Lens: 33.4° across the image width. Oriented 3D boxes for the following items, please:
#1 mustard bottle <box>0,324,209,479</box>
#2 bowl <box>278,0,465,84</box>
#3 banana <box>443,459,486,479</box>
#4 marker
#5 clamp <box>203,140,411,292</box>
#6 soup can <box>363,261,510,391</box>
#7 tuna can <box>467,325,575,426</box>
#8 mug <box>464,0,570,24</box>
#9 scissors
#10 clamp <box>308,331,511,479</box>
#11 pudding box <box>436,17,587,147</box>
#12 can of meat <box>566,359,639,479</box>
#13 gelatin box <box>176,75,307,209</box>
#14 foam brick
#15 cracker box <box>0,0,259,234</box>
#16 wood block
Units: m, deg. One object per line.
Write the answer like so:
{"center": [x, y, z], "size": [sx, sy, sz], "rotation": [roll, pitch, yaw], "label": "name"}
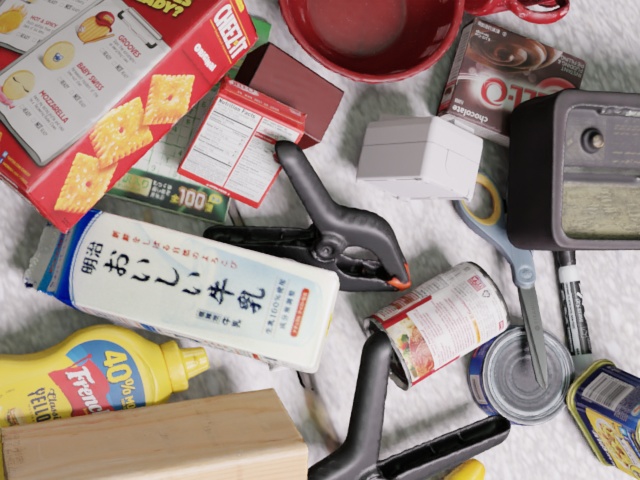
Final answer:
{"center": [-0.179, 0.117, 0.817], "size": [0.191, 0.058, 0.096], "rotation": [-15, 94, -14], "label": "mustard bottle"}
{"center": [0.038, -0.205, 0.901], "size": [0.162, 0.055, 0.162], "rotation": [1, 84, -12], "label": "bowl"}
{"center": [0.095, 0.276, 0.871], "size": [0.069, 0.037, 0.198], "rotation": [10, 82, -29], "label": "banana"}
{"center": [0.221, 0.055, 0.929], "size": [0.020, 0.020, 0.121], "rotation": [-7, 85, -13], "label": "marker"}
{"center": [-0.006, 0.001, 0.862], "size": [0.171, 0.120, 0.039], "rotation": [37, 37, -24], "label": "clamp"}
{"center": [0.095, 0.069, 0.876], "size": [0.102, 0.068, 0.068], "rotation": [-29, 90, -14], "label": "soup can"}
{"center": [0.171, 0.114, 0.904], "size": [0.086, 0.034, 0.086], "rotation": [1, 83, -12], "label": "tuna can"}
{"center": [0.165, -0.227, 0.901], "size": [0.081, 0.093, 0.117], "rotation": [-17, 66, -23], "label": "mug"}
{"center": [0.154, 0.020, 0.901], "size": [0.096, 0.016, 0.201], "rotation": [11, 69, -3], "label": "scissors"}
{"center": [0.049, 0.187, 0.847], "size": [0.164, 0.036, 0.210], "rotation": [29, 99, -29], "label": "clamp"}
{"center": [0.166, -0.130, 0.928], "size": [0.113, 0.039, 0.090], "rotation": [19, 80, -9], "label": "pudding box"}
{"center": [0.263, 0.156, 0.875], "size": [0.057, 0.084, 0.102], "rotation": [-40, 116, -13], "label": "can of meat"}
{"center": [-0.062, -0.076, 0.839], "size": [0.073, 0.089, 0.030], "rotation": [24, 37, -14], "label": "gelatin box"}
{"center": [-0.030, -0.116, 0.871], "size": [0.078, 0.053, 0.051], "rotation": [31, 74, -20], "label": "foam brick"}
{"center": [-0.178, -0.133, 0.808], "size": [0.164, 0.072, 0.213], "rotation": [36, 75, 28], "label": "cracker box"}
{"center": [-0.121, 0.181, 0.779], "size": [0.205, 0.090, 0.091], "rotation": [-5, 115, -19], "label": "wood block"}
